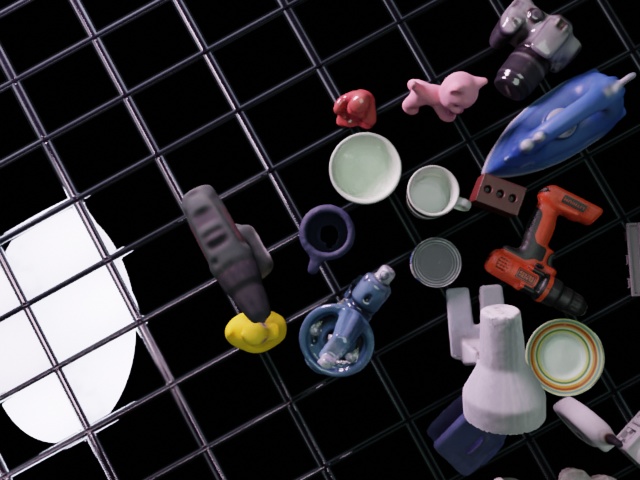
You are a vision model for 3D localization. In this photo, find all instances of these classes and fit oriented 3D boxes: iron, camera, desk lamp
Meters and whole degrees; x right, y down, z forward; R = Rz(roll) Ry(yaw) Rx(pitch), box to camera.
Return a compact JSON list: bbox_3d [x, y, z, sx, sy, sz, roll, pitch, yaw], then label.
[{"bbox_3d":[0.391,-0.187,0.943,0.258,0.141,0.118,-34,86,-1],"label":"iron"},{"bbox_3d":[0.350,-0.320,0.973,0.143,0.101,0.137,38,88,4],"label":"camera"},{"bbox_3d":[0.265,0.175,0.889,0.118,0.213,0.203,-6,86,2],"label":"desk lamp"}]

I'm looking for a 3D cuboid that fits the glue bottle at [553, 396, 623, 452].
[{"bbox_3d":[0.428,0.297,0.897,0.037,0.173,0.078,-40,86,-1],"label":"glue bottle"}]

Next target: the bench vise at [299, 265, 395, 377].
[{"bbox_3d":[0.037,0.125,0.895,0.121,0.220,0.207,19,87,3],"label":"bench vise"}]

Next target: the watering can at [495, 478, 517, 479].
[{"bbox_3d":[0.323,0.454,0.880,0.173,0.194,0.101,39,88,4],"label":"watering can"}]

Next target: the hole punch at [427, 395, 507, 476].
[{"bbox_3d":[0.247,0.324,0.941,0.101,0.091,0.109,45,89,4],"label":"hole punch"}]

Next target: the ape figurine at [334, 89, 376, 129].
[{"bbox_3d":[0.065,-0.227,0.980,0.078,0.092,0.076,44,89,4],"label":"ape figurine"}]

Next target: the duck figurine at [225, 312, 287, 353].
[{"bbox_3d":[-0.111,0.155,0.965,0.104,0.086,0.077,-4,86,2],"label":"duck figurine"}]

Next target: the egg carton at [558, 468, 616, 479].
[{"bbox_3d":[0.433,0.455,0.939,0.107,0.069,0.150,12,87,3],"label":"egg carton"}]

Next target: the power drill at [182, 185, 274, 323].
[{"bbox_3d":[-0.133,0.025,0.912,0.075,0.208,0.229,-32,86,0],"label":"power drill"}]

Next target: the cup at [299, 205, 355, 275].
[{"bbox_3d":[0.009,0.003,0.966,0.091,0.095,0.118,20,87,3],"label":"cup"}]

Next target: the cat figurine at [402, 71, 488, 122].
[{"bbox_3d":[0.210,-0.249,0.964,0.127,0.118,0.067,10,87,3],"label":"cat figurine"}]
